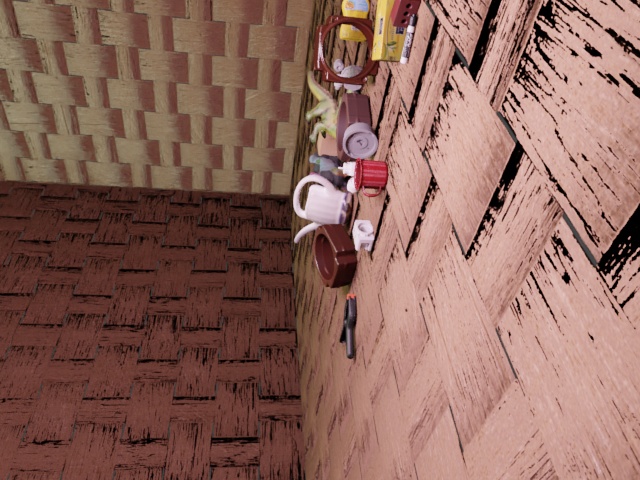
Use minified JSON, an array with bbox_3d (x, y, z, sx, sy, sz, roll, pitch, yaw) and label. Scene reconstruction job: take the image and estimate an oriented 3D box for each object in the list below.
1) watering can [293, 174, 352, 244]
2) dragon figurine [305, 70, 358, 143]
[{"bbox_3d":[0.006,-0.098,1.950,0.106,0.224,0.339,-68,-10,-47],"label":"watering can"},{"bbox_3d":[0.059,-0.508,1.965,0.240,0.122,0.414,-18,76,40],"label":"dragon figurine"}]
